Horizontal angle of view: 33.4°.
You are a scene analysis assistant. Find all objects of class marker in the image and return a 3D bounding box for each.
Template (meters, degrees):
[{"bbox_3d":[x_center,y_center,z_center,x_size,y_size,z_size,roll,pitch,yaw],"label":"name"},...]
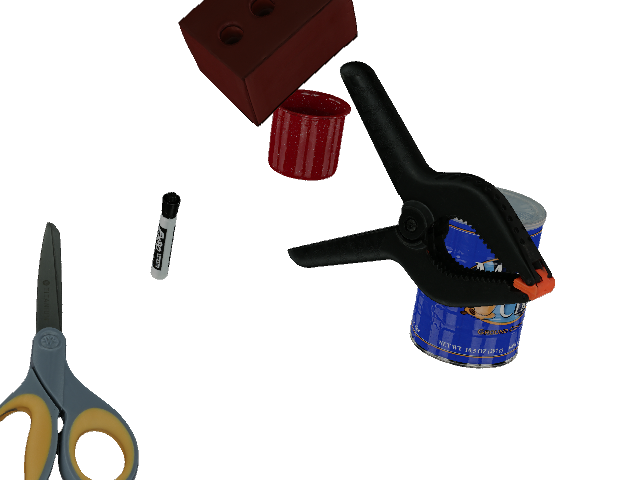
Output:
[{"bbox_3d":[-0.166,-0.005,1.147,0.020,0.121,0.020,9,43,-9],"label":"marker"}]

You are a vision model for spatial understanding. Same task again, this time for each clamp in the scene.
[{"bbox_3d":[0.071,-0.024,0.743,0.210,0.165,0.036,25,26,33],"label":"clamp"}]

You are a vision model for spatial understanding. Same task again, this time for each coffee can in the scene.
[{"bbox_3d":[0.142,0.031,0.975,0.103,0.140,0.103,6,22,-3],"label":"coffee can"}]

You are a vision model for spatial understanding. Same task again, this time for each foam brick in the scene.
[{"bbox_3d":[-0.027,-0.112,0.566,0.053,0.078,0.051,43,-9,19],"label":"foam brick"}]

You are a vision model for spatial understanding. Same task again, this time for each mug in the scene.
[{"bbox_3d":[-0.012,-0.125,1.238,0.093,0.081,0.117,17,27,17],"label":"mug"}]

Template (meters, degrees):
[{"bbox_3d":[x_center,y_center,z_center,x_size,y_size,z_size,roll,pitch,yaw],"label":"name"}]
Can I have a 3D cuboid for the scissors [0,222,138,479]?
[{"bbox_3d":[-0.139,0.072,0.615,0.096,0.201,0.016,15,-44,-6],"label":"scissors"}]
